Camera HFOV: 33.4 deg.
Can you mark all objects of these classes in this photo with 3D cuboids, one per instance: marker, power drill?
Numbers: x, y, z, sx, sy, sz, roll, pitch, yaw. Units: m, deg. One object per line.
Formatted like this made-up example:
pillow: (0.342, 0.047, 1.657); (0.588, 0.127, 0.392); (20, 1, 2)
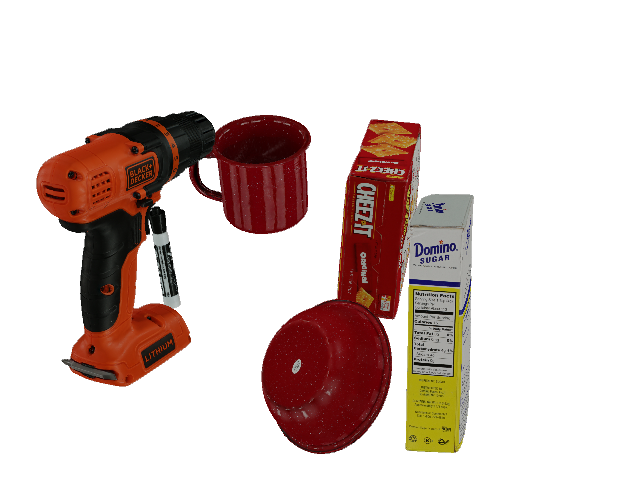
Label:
marker: (-0.173, 0.019, 1.185); (0.020, 0.121, 0.020); (-5, 25, 2)
power drill: (-0.139, 0.002, 0.815); (0.057, 0.188, 0.184); (11, 23, 28)

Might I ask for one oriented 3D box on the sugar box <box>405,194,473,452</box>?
sugar box: (0.089, 0.060, 0.801); (0.048, 0.176, 0.093); (1, 16, 12)

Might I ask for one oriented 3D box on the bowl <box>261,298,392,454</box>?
bowl: (-0.008, 0.131, 1.077); (0.162, 0.162, 0.055); (0, -17, 42)

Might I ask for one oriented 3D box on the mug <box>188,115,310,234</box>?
mug: (-0.066, -0.060, 1.002); (0.117, 0.081, 0.093); (1, 36, 5)

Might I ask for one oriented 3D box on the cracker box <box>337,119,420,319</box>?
cracker box: (0.069, -0.031, 1.225); (0.072, 0.164, 0.213); (6, 23, 8)
